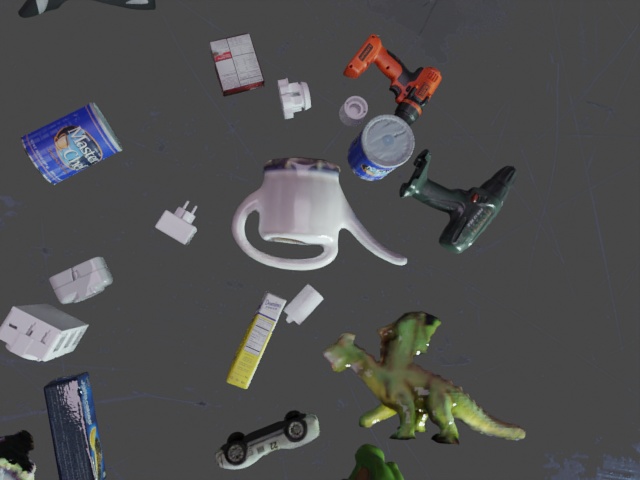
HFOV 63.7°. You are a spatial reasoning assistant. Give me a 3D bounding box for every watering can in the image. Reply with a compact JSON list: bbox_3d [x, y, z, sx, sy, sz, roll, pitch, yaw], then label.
[{"bbox_3d":[0.003,-0.051,1.019,0.348,0.103,0.226,3,82,-8],"label":"watering can"}]

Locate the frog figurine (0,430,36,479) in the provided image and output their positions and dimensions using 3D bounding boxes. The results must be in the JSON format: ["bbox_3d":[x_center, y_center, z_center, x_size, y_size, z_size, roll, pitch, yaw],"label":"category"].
[{"bbox_3d":[-0.573,0.421,0.876,0.139,0.121,0.160,39,89,30],"label":"frog figurine"}]

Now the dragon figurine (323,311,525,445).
[{"bbox_3d":[0.203,0.262,1.018,0.410,0.121,0.246,5,75,-9],"label":"dragon figurine"}]
